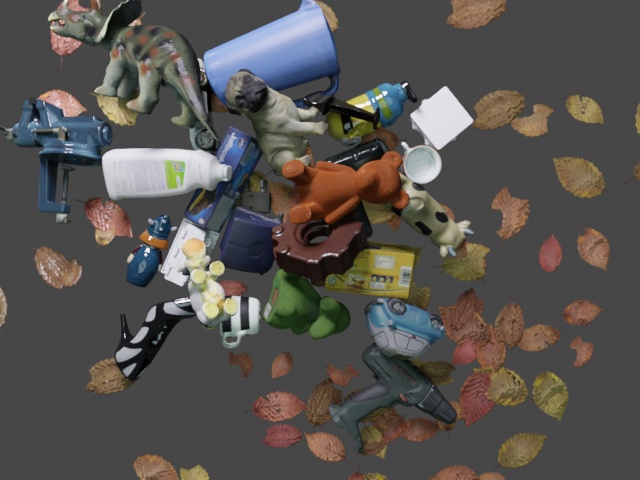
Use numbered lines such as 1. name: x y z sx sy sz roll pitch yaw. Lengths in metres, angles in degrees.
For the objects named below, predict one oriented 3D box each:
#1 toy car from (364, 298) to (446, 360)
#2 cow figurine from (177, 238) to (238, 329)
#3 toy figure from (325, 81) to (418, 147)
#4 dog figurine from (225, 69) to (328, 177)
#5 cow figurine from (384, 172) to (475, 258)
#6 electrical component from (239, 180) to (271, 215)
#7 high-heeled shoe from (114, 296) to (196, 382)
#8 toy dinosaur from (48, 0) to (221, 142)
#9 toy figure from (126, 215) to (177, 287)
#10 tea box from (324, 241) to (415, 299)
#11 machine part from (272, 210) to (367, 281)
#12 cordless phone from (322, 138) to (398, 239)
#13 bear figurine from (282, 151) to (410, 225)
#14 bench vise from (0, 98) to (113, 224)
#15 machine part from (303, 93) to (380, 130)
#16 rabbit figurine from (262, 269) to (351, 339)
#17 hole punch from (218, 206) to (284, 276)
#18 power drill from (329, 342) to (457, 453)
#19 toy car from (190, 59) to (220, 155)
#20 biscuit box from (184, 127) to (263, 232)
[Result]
1. toy car: 0.160 0.184 1.059 0.162 0.109 0.103 23 64 -8
2. cow figurine: -0.222 0.083 1.021 0.068 0.098 0.167 -14 72 -33
3. toy figure: 0.097 -0.250 1.046 0.180 0.082 0.089 -31 74 11
4. dog figurine: -0.105 -0.209 0.999 0.190 0.121 0.172 16 111 -26
5. cow figurine: 0.212 -0.042 1.035 0.194 0.127 0.085 37 95 -35
6. electrical component: -0.132 -0.077 1.093 0.063 0.021 0.094 2 97 1
7. high-heeled shoe: -0.308 0.197 1.087 0.249 0.086 0.145 -14 87 13
8. toy dinosaur: -0.303 -0.327 0.980 0.405 0.131 0.192 25 106 19
9. toy figure: -0.345 0.019 1.088 0.058 0.064 0.154 24 91 37
10. tea box: 0.096 0.056 1.073 0.170 0.068 0.098 8 105 1
11. machine part: -0.002 -0.003 1.010 0.179 0.179 0.055 -12 132 2
12. cordless phone: 0.093 -0.094 1.070 0.147 0.089 0.184 -21 106 2
13. bear figurine: 0.050 -0.093 0.954 0.196 0.132 0.120 -8 87 23
14. bench vise: -0.517 -0.151 1.044 0.224 0.129 0.240 2 87 -2
15. machine part: 0.043 -0.238 0.977 0.139 0.084 0.039 19 111 10
16. rabbit figurine: -0.010 0.134 1.060 0.170 0.159 0.121 17 86 -16
17. hole punch: -0.136 0.005 1.059 0.116 0.092 0.142 19 105 -7
18. power drill: 0.137 0.340 1.099 0.207 0.086 0.232 -40 92 8
19. toy car: -0.233 -0.250 1.054 0.056 0.073 0.201 -4 95 -2
20. biscuit box: -0.189 -0.118 1.063 0.063 0.059 0.202 31 94 23
